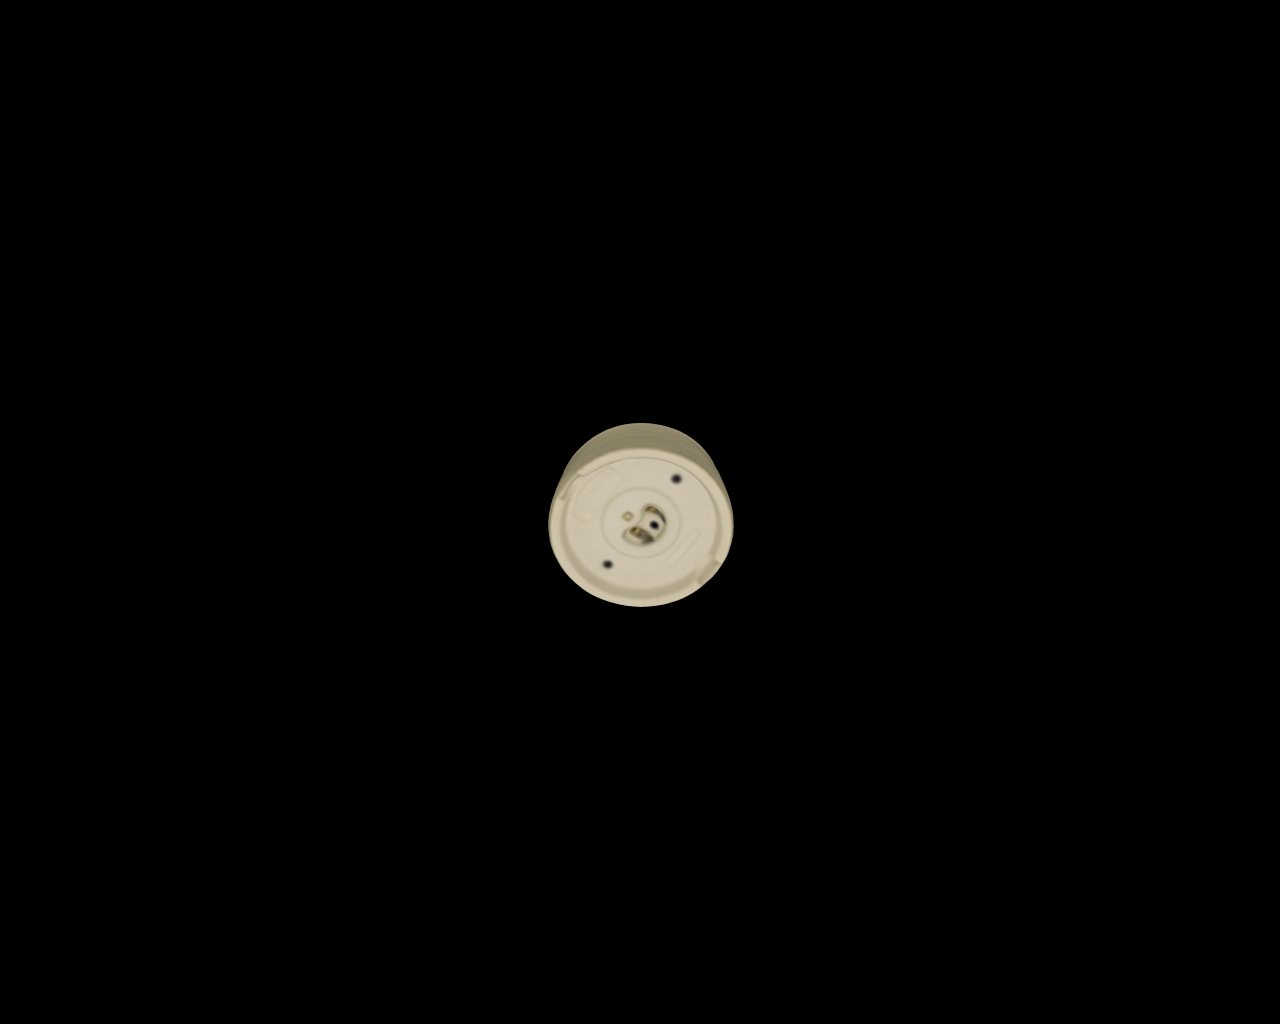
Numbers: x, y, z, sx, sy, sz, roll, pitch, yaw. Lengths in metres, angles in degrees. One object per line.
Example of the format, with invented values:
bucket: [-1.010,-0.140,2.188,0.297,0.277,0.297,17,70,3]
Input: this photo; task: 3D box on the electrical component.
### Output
electrical component: [0.001,-0.003,0.650,0.108,0.108,0.060,0,27,0]
